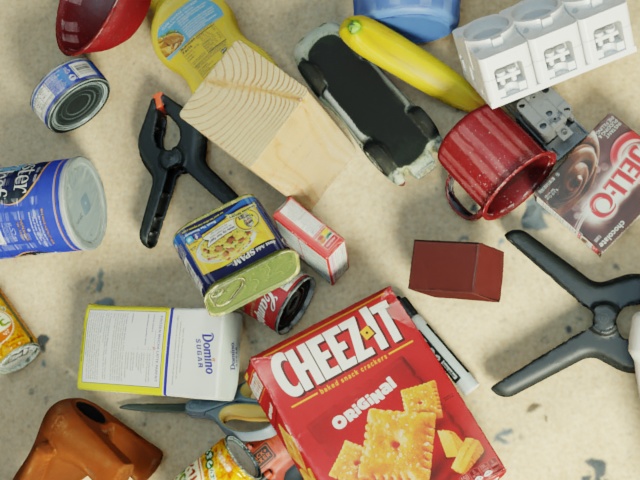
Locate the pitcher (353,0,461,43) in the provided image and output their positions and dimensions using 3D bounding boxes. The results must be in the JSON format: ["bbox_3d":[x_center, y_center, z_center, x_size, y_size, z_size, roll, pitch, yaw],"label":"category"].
[{"bbox_3d":[0.083,-0.332,1.108,0.145,0.149,0.243,2,84,-1],"label":"pitcher"}]

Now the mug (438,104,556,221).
[{"bbox_3d":[0.165,-0.072,1.059,0.081,0.093,0.117,50,130,22],"label":"mug"}]

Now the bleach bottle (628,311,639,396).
[{"bbox_3d":[0.343,0.154,0.956,0.103,0.068,0.251,-13,86,13],"label":"bleach bottle"}]

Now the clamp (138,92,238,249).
[{"bbox_3d":[-0.163,-0.076,1.164,0.120,0.039,0.171,-25,69,4],"label":"clamp"}]

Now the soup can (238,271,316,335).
[{"bbox_3d":[-0.065,0.044,1.101,0.102,0.068,0.068,30,89,18],"label":"soup can"}]

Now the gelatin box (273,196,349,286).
[{"bbox_3d":[-0.007,0.001,1.082,0.073,0.089,0.030,39,78,17],"label":"gelatin box"}]

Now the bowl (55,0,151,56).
[{"bbox_3d":[-0.232,-0.272,1.185,0.162,0.055,0.162,-24,57,44],"label":"bowl"}]

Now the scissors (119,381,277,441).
[{"bbox_3d":[-0.112,0.165,1.113,0.202,0.016,0.096,8,40,39],"label":"scissors"}]

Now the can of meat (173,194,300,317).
[{"bbox_3d":[-0.084,0.013,1.047,0.102,0.057,0.084,-27,60,-12],"label":"can of meat"}]

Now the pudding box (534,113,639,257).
[{"bbox_3d":[0.280,-0.054,1.044,0.090,0.039,0.113,44,93,17],"label":"pudding box"}]

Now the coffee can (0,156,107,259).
[{"bbox_3d":[-0.317,-0.032,1.163,0.140,0.102,0.103,-6,79,14],"label":"coffee can"}]

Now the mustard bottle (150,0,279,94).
[{"bbox_3d":[-0.130,-0.217,1.169,0.096,0.058,0.192,-40,73,5],"label":"mustard bottle"}]

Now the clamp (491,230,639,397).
[{"bbox_3d":[0.266,0.087,1.024,0.210,0.036,0.164,11,84,16],"label":"clamp"}]

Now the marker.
[{"bbox_3d":[0.114,0.104,1.070,0.020,0.020,0.121,-41,73,4],"label":"marker"}]

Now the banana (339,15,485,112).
[{"bbox_3d":[0.084,-0.178,1.066,0.037,0.197,0.070,-52,40,21],"label":"banana"}]

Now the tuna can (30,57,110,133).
[{"bbox_3d":[-0.276,-0.159,1.183,0.086,0.086,0.034,-43,75,4],"label":"tuna can"}]

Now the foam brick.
[{"bbox_3d":[0.134,0.030,1.047,0.078,0.052,0.051,3,80,39],"label":"foam brick"}]

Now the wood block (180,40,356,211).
[{"bbox_3d":[-0.044,-0.105,1.050,0.091,0.206,0.090,38,91,18],"label":"wood block"}]

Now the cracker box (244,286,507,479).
[{"bbox_3d":[0.051,0.174,1.016,0.164,0.072,0.214,-26,74,-18],"label":"cracker box"}]

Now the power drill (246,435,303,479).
[{"bbox_3d":[-0.034,0.287,1.056,0.184,0.057,0.188,-42,73,4],"label":"power drill"}]

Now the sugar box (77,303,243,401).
[{"bbox_3d":[-0.167,0.116,1.112,0.176,0.048,0.093,1,81,24],"label":"sugar box"}]
